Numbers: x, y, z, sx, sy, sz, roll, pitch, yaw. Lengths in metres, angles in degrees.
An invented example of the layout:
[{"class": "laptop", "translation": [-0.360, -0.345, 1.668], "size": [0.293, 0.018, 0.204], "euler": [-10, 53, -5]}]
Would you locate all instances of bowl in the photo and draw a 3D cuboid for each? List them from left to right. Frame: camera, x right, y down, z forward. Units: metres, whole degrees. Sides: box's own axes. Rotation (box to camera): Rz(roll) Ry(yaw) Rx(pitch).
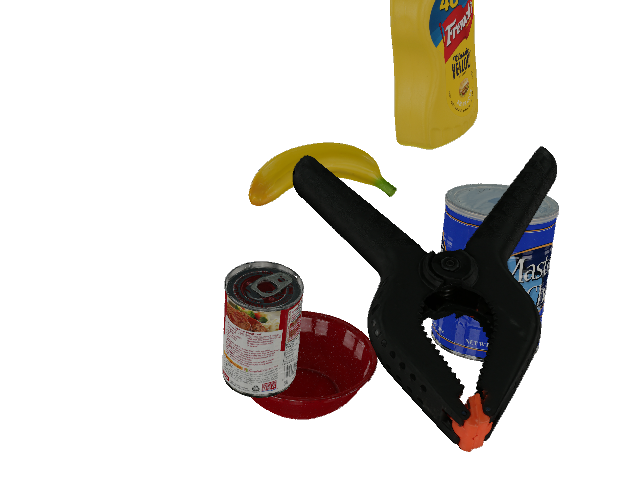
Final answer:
[{"class": "bowl", "translation": [-0.021, 0.141, 1.138], "size": [0.162, 0.055, 0.162], "euler": [3, 30, -2]}]

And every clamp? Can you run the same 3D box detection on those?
[{"class": "clamp", "translation": [0.061, 0.021, 0.610], "size": [0.164, 0.210, 0.036], "euler": [2, -41, 2]}]

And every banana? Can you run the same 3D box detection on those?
[{"class": "banana", "translation": [-0.004, -0.074, 1.134], "size": [0.197, 0.037, 0.070], "euler": [-7, 47, -38]}]

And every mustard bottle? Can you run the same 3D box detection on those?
[{"class": "mustard bottle", "translation": [0.092, -0.178, 0.865], "size": [0.058, 0.191, 0.096], "euler": [14, 35, 32]}]

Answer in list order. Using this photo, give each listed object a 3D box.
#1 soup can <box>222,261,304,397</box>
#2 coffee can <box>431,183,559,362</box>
[{"class": "soup can", "translation": [-0.051, 0.079, 0.935], "size": [0.068, 0.102, 0.068], "euler": [4, 35, -3]}, {"class": "coffee can", "translation": [0.160, 0.028, 0.991], "size": [0.103, 0.140, 0.103], "euler": [3, 20, -1]}]
